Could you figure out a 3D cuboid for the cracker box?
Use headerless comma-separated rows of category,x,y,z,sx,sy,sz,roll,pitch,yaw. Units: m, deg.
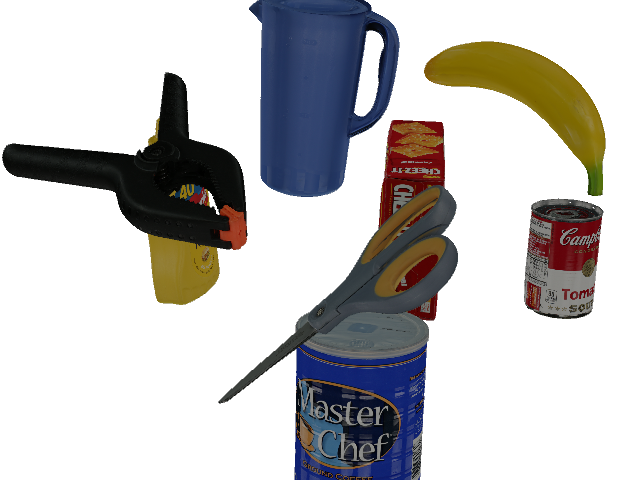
cracker box,0.103,-0.030,1.213,0.072,0.164,0.213,3,23,6

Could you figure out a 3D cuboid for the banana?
banana,0.152,-0.113,0.819,0.037,0.070,0.198,2,32,-43

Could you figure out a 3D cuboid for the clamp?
clamp,-0.117,-0.060,0.808,0.210,0.036,0.164,29,52,33

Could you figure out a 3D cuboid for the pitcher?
pitcher,-0.004,-0.180,1.317,0.144,0.243,0.149,-10,29,-28

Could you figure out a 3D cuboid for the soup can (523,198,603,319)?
soup can,0.235,0.017,1.040,0.068,0.102,0.068,1,18,0

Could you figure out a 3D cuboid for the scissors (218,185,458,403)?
scissors,0.013,0.049,0.645,0.016,0.202,0.096,40,7,-24

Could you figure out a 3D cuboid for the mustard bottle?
mustard bottle,-0.150,-0.036,1.117,0.058,0.192,0.096,5,25,22

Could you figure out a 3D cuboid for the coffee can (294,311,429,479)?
coffee can,0.031,0.132,0.836,0.103,0.140,0.103,1,16,0
